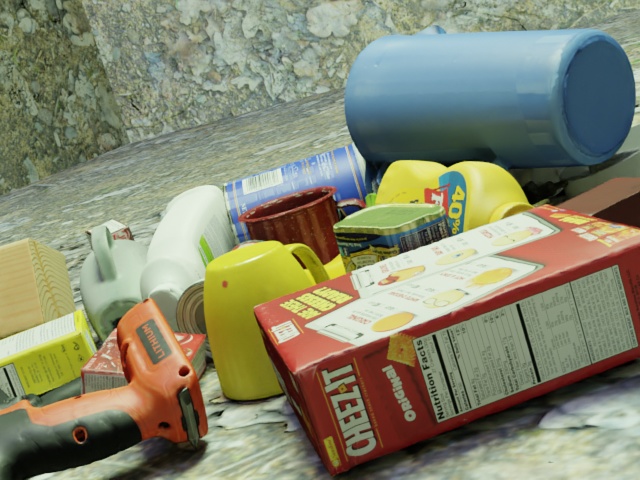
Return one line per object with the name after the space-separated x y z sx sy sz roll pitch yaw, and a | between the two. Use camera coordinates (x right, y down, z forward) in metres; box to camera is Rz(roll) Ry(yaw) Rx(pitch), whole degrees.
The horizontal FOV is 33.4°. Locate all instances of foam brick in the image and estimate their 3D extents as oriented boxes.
0.209 -0.008 0.763 0.078 0.051 0.053 -23 14 -25 | foam brick

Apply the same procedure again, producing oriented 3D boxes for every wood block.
-0.350 0.076 1.026 0.206 0.091 0.090 -16 -14 6 | wood block

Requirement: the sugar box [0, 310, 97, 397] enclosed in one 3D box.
-0.280 0.117 0.914 0.176 0.048 0.093 -23 12 -9 | sugar box

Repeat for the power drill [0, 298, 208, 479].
-0.178 0.103 0.673 0.187 0.057 0.185 -22 40 -17 | power drill

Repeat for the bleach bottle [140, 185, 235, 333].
-0.122 0.020 0.985 0.068 0.102 0.250 -23 10 8 | bleach bottle

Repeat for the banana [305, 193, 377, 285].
0.003 0.025 0.868 0.037 0.069 0.197 -31 1 39 | banana

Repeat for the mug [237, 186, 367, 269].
-0.006 0.001 0.956 0.117 0.081 0.093 -17 12 4 | mug

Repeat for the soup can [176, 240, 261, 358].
-0.067 0.047 0.867 0.069 0.068 0.102 -13 13 22 | soup can

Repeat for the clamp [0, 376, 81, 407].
-0.222 0.130 0.771 0.120 0.039 0.171 -10 11 11 | clamp

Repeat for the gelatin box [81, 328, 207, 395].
-0.127 0.093 0.786 0.073 0.030 0.089 3 16 6 | gelatin box

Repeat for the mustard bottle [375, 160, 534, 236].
0.109 -0.012 0.812 0.058 0.096 0.192 3 3 -26 | mustard bottle

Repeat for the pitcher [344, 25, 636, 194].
0.141 -0.110 0.925 0.144 0.149 0.243 -23 18 -34 | pitcher

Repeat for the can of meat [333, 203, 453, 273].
0.058 0.021 0.767 0.057 0.084 0.102 -23 13 -27 | can of meat

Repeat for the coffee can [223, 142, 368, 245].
-0.013 -0.028 1.050 0.140 0.103 0.103 -17 12 3 | coffee can

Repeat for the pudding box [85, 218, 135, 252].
-0.205 0.028 1.105 0.039 0.090 0.114 -22 12 -18 | pudding box

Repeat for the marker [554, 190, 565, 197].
0.216 -0.049 1.019 0.121 0.020 0.020 -6 17 45 | marker

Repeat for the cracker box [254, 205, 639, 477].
0.080 0.050 0.635 0.213 0.072 0.164 -20 11 -7 | cracker box
